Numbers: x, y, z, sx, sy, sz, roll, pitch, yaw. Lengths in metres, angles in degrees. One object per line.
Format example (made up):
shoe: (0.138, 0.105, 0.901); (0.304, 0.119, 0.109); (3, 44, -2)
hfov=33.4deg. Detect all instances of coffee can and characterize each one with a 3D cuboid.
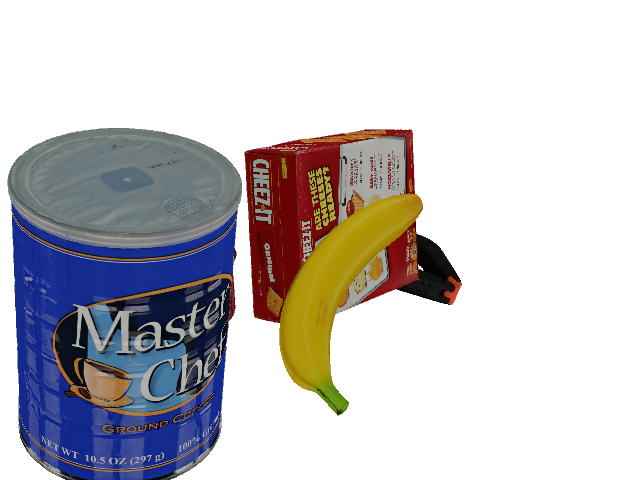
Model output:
coffee can: (-0.093, 0.031, 0.509); (0.102, 0.140, 0.103); (5, 30, -3)

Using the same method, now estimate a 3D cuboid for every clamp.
clamp: (0.068, 0.008, 1.242); (0.164, 0.036, 0.210); (-23, 53, -40)

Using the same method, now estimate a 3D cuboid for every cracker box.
cracker box: (0.016, -0.021, 1.063); (0.072, 0.164, 0.213); (4, 13, 35)

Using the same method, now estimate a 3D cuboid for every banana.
banana: (0.016, 0.035, 0.780); (0.069, 0.197, 0.037); (23, -32, 1)

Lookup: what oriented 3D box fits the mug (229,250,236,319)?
mug: (-0.148, 0.046, 1.214); (0.117, 0.081, 0.093); (26, 42, 36)
